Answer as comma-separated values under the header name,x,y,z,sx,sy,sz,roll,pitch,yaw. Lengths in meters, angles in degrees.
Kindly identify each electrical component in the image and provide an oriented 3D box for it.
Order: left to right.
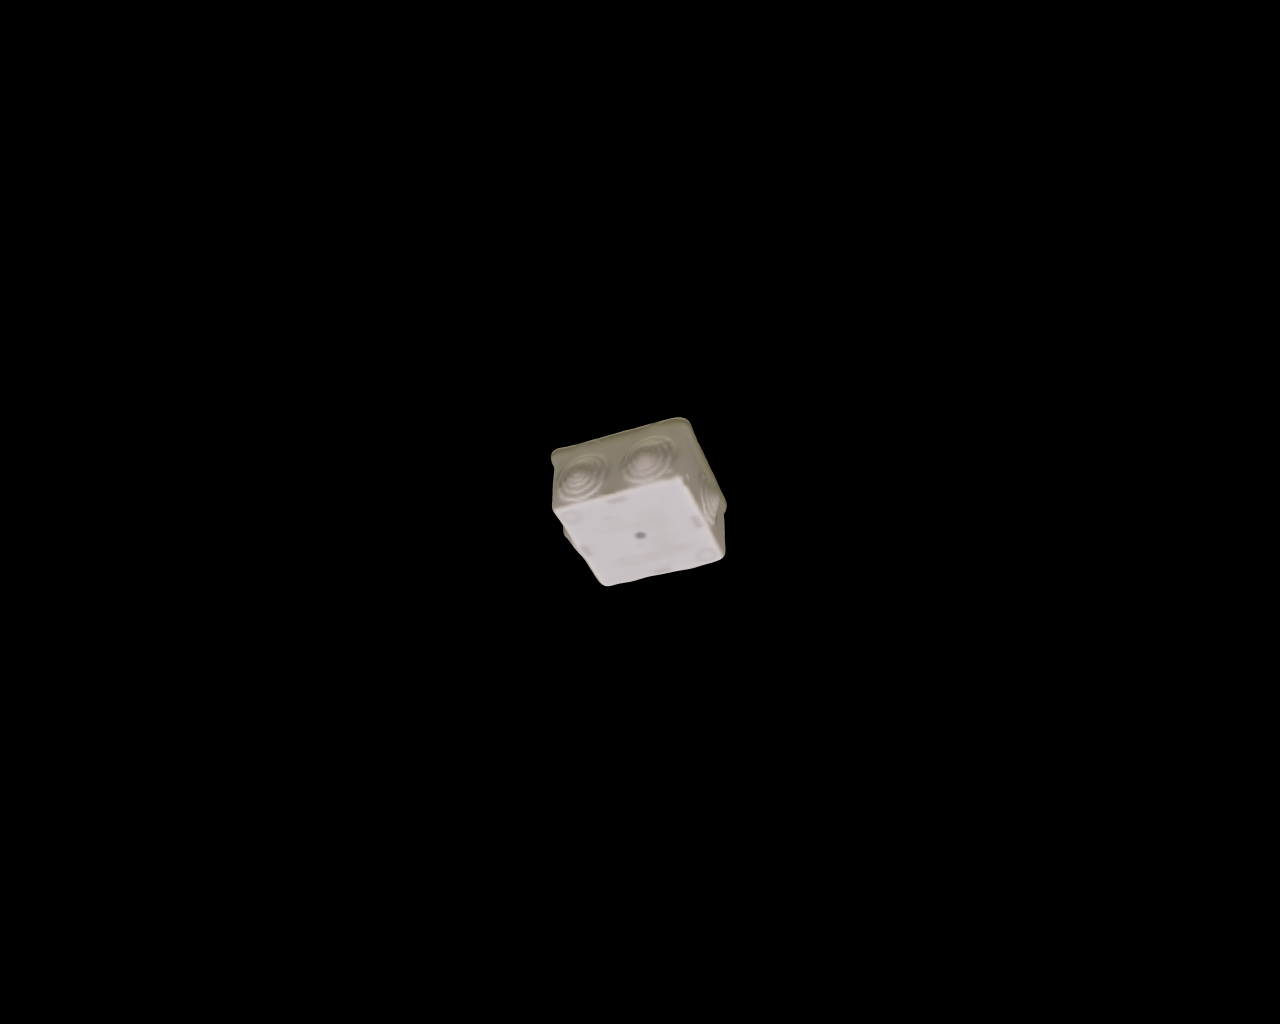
name,x,y,z,sx,sy,sz,roll,pitch,yaw
electrical component,0.001,-0.003,0.650,0.100,0.048,0.099,-14,-43,15
